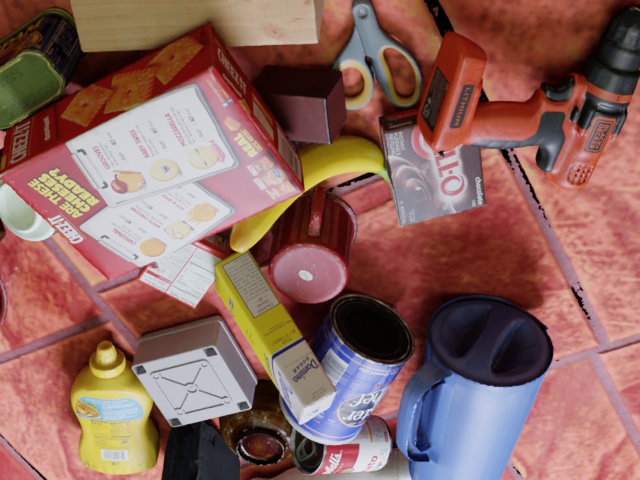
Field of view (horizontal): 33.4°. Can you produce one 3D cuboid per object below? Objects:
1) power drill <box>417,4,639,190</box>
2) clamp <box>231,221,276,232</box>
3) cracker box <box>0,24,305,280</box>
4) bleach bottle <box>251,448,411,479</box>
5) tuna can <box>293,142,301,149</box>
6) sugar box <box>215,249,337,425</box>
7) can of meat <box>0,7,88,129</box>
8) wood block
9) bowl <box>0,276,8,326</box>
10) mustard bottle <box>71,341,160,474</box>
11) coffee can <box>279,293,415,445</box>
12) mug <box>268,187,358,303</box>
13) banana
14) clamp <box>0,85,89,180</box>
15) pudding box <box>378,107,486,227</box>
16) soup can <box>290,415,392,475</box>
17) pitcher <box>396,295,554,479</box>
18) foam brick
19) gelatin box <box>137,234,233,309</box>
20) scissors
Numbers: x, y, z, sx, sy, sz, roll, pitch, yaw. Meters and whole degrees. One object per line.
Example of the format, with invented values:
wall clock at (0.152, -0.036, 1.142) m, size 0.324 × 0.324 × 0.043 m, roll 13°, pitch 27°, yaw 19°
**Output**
power drill at (0.193, -0.134, 0.956) m, size 0.187 × 0.057 × 0.185 m, roll 6°, pitch 121°, yaw -18°
clamp at (-0.158, -0.062, 1.062) m, size 0.210 × 0.036 × 0.164 m, roll -14°, pitch 107°, yaw 32°
cracker box at (-0.145, -0.072, 0.943) m, size 0.214 × 0.072 × 0.164 m, roll -24°, pitch 134°, yaw 16°
bleach bottle at (0.002, 0.317, 1.339) m, size 0.251 × 0.068 × 0.102 m, roll -8°, pitch 124°, yaw 15°
tuna can at (-0.060, -0.078, 1.060) m, size 0.086 × 0.033 × 0.086 m, roll 3°, pitch 127°, yaw 3°
sugar box at (-0.048, 0.101, 1.105) m, size 0.048 × 0.176 × 0.093 m, roll -27°, pitch 165°, yaw -13°
can of meat at (-0.271, -0.157, 0.989) m, size 0.102 × 0.084 × 0.057 m, roll -26°, pitch 121°, yaw 23°
wood block at (-0.104, -0.225, 0.918) m, size 0.206 × 0.090 × 0.090 m, roll -1°, pitch 127°, yaw 6°
bowl at (-0.414, 0.038, 1.168) m, size 0.162 × 0.055 × 0.162 m, roll 3°, pitch 127°, yaw 3°
mustard bottle at (-0.246, 0.196, 1.271) m, size 0.096 × 0.058 × 0.192 m, roll 3°, pitch 128°, yaw 2°
coffee can at (0.028, 0.143, 1.177) m, size 0.102 × 0.102 × 0.140 m, roll 22°, pitch 126°, yaw -11°
mug at (-0.007, 0.001, 1.086) m, size 0.093 × 0.081 × 0.117 m, roll 10°, pitch 127°, yaw -3°
banana at (-0.009, -0.055, 1.019) m, size 0.037 × 0.197 × 0.069 m, roll -14°, pitch 100°, yaw 64°
clamp at (-0.242, -0.119, 1.019) m, size 0.171 × 0.120 × 0.039 m, roll -23°, pitch 130°, yaw -9°
pudding box at (0.109, -0.076, 1.033) m, size 0.090 × 0.039 × 0.113 m, roll -14°, pitch 127°, yaw -1°
soup can at (0.025, 0.238, 1.249) m, size 0.102 × 0.068 × 0.069 m, roll 6°, pitch 134°, yaw -36°
pitcher at (0.159, 0.192, 1.183) m, size 0.149 × 0.145 × 0.243 m, roll 10°, pitch 130°, yaw 3°
foam brick at (-0.021, -0.126, 0.998) m, size 0.078 × 0.053 × 0.051 m, roll 8°, pitch 130°, yaw 18°
gelatin box at (-0.145, 0.023, 1.148) m, size 0.073 × 0.030 × 0.089 m, roll 28°, pitch 125°, yaw -17°
scissors at (0.025, -0.197, 0.974) m, size 0.096 × 0.016 × 0.201 m, roll -22°, pitch 122°, yaw 21°
